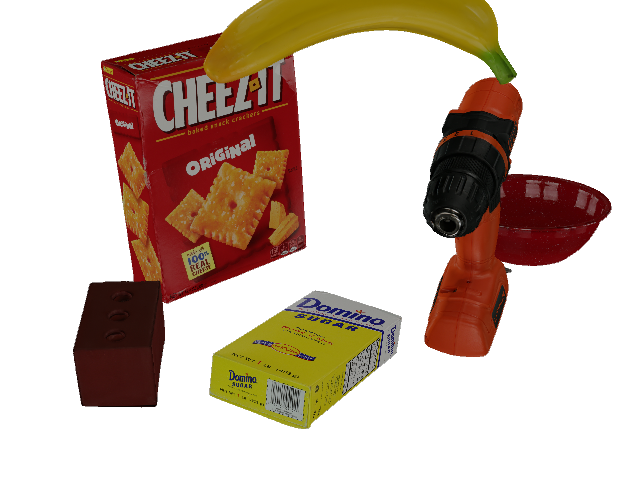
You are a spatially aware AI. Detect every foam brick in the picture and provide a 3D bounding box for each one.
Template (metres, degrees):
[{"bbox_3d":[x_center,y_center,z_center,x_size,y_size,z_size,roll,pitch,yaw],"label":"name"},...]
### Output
[{"bbox_3d":[-0.137,0.071,0.739,0.053,0.051,0.078,-1,33,-3],"label":"foam brick"}]

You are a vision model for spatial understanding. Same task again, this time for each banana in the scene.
[{"bbox_3d":[0.027,-0.128,0.631,0.197,0.069,0.037,-3,-15,-17],"label":"banana"}]

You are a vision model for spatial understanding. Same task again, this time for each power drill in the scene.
[{"bbox_3d":[0.112,-0.006,0.799,0.057,0.188,0.184,11,38,16],"label":"power drill"}]

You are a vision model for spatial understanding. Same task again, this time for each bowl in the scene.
[{"bbox_3d":[0.209,-0.017,1.081,0.162,0.055,0.162,-1,23,0],"label":"bowl"}]

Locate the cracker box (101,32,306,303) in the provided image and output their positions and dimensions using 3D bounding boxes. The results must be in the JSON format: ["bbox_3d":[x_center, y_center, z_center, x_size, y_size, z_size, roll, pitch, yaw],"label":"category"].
[{"bbox_3d":[-0.098,-0.070,0.968,0.163,0.214,0.072,-21,31,-32],"label":"cracker box"}]

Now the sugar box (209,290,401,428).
[{"bbox_3d":[-0.008,0.096,0.913,0.093,0.048,0.176,16,25,23],"label":"sugar box"}]
